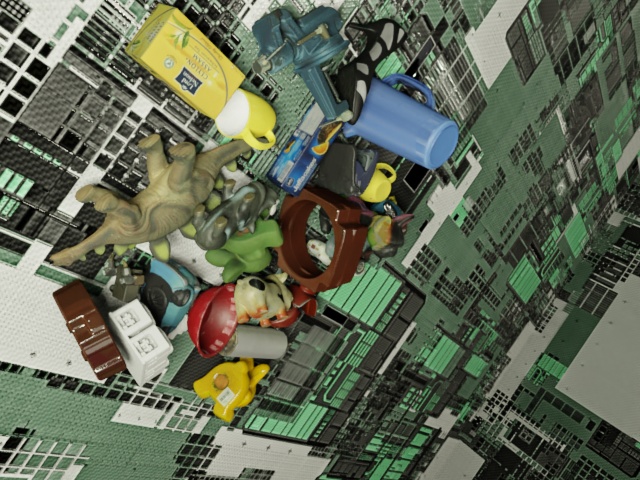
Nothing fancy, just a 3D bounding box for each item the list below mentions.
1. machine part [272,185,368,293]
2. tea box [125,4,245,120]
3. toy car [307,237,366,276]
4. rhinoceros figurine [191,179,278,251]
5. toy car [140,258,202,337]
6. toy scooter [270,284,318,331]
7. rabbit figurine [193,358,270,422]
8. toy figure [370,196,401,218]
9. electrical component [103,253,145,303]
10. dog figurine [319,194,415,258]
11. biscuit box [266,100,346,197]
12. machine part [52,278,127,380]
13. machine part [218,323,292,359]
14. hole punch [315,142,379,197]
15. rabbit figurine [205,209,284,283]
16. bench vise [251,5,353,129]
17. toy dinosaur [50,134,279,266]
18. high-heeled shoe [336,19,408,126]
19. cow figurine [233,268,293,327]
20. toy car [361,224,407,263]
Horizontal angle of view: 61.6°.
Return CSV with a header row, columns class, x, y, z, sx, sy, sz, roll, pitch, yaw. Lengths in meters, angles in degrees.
class,x,y,z,sx,sy,sz,roll,pitch,yaw
machine part,-0.002,-0.004,1.173,0.087,0.201,0.201,-6,119,-44
tea box,-0.217,-0.288,0.882,0.098,0.068,0.169,-57,141,-1
toy car,0.043,0.045,1.348,0.201,0.074,0.056,29,90,-49
rhinoceros figurine,-0.150,-0.049,0.993,0.190,0.073,0.112,-43,147,-38
toy car,-0.286,0.106,1.048,0.103,0.109,0.161,-24,142,-55
toy scooter,-0.059,0.164,1.327,0.184,0.075,0.135,-37,144,-23
rabbit figurine,-0.203,0.347,1.296,0.162,0.122,0.173,-54,154,-17
toy figure,0.166,-0.057,1.346,0.082,0.180,0.089,-17,93,6
electrical component,-0.354,0.069,0.961,0.045,0.102,0.078,16,94,-44
dog figurine,0.104,-0.044,1.202,0.108,0.219,0.191,-2,77,-37
biscuit box,-0.029,-0.193,1.133,0.062,0.059,0.202,32,91,-50
machine part,-0.395,0.155,0.919,0.056,0.180,0.179,-28,132,-26
machine part,-0.160,0.240,1.273,0.243,0.079,0.079,17,102,-50
hole punch,0.063,-0.158,1.198,0.092,0.142,0.115,-8,109,-46
rabbit figurine,-0.149,0.023,1.118,0.159,0.121,0.170,-36,151,-17
bench vise,-0.014,-0.317,0.997,0.224,0.129,0.240,-51,120,-40
toy dinosaur,-0.255,-0.088,0.956,0.471,0.105,0.198,-39,144,-22
high-heeled shoe,0.116,-0.346,1.116,0.145,0.086,0.248,6,83,-26
cow figurine,-0.120,0.120,1.170,0.085,0.127,0.194,-23,161,18
toy car,0.172,-0.001,1.463,0.202,0.053,0.089,-19,124,-34
